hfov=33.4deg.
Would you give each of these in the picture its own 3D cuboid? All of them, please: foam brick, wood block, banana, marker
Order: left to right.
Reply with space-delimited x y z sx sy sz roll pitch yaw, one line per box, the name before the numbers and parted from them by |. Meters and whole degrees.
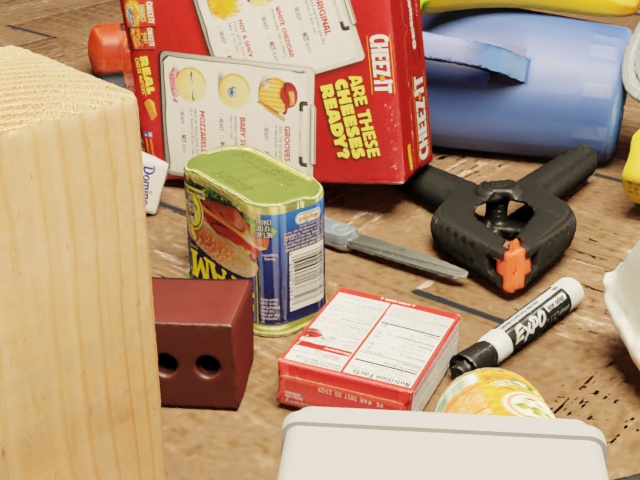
wood block | -0.122 0.041 0.412 0.090 0.206 0.091 -22 33 -38
foam brick | -0.076 0.053 0.564 0.078 0.053 0.051 1 26 6
banana | 0.144 -0.187 0.811 0.197 0.037 0.070 -7 53 -17
marker | 0.112 0.051 0.603 0.020 0.020 0.120 20 33 36

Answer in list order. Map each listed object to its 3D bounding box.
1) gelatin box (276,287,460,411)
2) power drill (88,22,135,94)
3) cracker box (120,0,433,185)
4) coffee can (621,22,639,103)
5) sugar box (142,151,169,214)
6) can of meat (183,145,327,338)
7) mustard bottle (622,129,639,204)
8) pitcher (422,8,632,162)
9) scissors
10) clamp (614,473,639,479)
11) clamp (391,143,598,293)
gelatin box | 0.027 0.063 0.568 0.073 0.030 0.089 12 28 20
power drill | -0.170 -0.150 0.986 0.184 0.057 0.188 -4 28 -15
cracker box | -0.033 -0.127 0.773 0.214 0.164 0.072 2 20 26
coffee can | 0.306 -0.114 0.776 0.140 0.103 0.103 27 15 -26
sugar box | -0.201 -0.059 0.734 0.093 0.048 0.175 24 13 41
can of meat | -0.040 -0.002 0.643 0.057 0.084 0.102 -19 32 -33
mustard bottle | 0.308 -0.031 0.716 0.192 0.058 0.096 17 4 30
pitcher | 0.122 -0.133 0.858 0.243 0.145 0.149 10 44 14
scissors | -0.005 0.001 0.713 0.096 0.016 0.202 -19 31 -31
clamp | 0.191 0.122 0.430 0.172 0.039 0.120 14 28 28
clamp | 0.113 -0.023 0.737 0.165 0.036 0.209 0 24 11
